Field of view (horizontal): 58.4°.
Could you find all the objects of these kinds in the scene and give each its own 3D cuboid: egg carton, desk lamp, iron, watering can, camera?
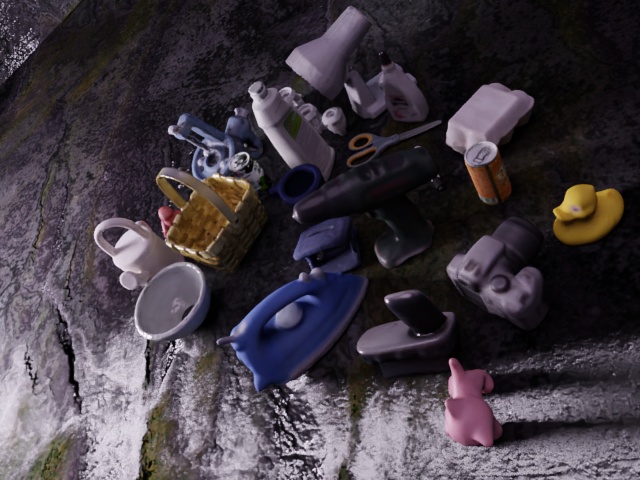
[{"bbox_3d":[0.299,-0.210,1.015,0.150,0.070,0.107,-47,47,-6],"label":"egg carton"},{"bbox_3d":[0.061,-0.349,1.163,0.203,0.214,0.117,-38,46,3],"label":"desk lamp"},{"bbox_3d":[-0.043,0.119,0.938,0.258,0.142,0.118,-43,46,-2],"label":"iron"},{"bbox_3d":[-0.372,0.025,1.173,0.101,0.195,0.172,-41,46,0],"label":"watering can"},{"bbox_3d":[0.274,0.035,0.831,0.137,0.101,0.142,-50,47,-9],"label":"camera"}]

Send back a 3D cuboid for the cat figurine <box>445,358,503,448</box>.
[{"bbox_3d":[0.190,0.215,0.741,0.067,0.118,0.127,-20,50,19],"label":"cat figurine"}]

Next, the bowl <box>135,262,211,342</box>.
[{"bbox_3d":[-0.274,0.131,1.118,0.167,0.075,0.167,-16,51,21],"label":"bowl"}]

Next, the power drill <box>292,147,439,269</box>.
[{"bbox_3d":[0.096,-0.045,0.925,0.229,0.209,0.075,-32,47,8],"label":"power drill"}]

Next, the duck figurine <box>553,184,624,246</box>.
[{"bbox_3d":[0.386,-0.049,0.833,0.104,0.086,0.077,-31,47,9],"label":"duck figurine"}]

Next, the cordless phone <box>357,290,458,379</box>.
[{"bbox_3d":[0.109,0.119,0.813,0.147,0.186,0.094,-18,51,20],"label":"cordless phone"}]

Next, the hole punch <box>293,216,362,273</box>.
[{"bbox_3d":[0.009,0.004,1.024,0.108,0.091,0.101,-21,50,18],"label":"hole punch"}]

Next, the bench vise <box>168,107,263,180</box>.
[{"bbox_3d":[-0.234,-0.217,1.245,0.121,0.220,0.207,-9,54,26],"label":"bench vise"}]

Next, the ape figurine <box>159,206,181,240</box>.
[{"bbox_3d":[-0.320,-0.039,1.258,0.078,0.092,0.076,-41,46,-1],"label":"ape figurine"}]

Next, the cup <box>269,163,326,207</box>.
[{"bbox_3d":[-0.032,-0.083,1.109,0.117,0.095,0.091,-10,53,26],"label":"cup"}]

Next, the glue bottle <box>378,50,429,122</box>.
[{"bbox_3d":[0.148,-0.295,1.098,0.077,0.174,0.037,7,62,35],"label":"glue bottle"}]
